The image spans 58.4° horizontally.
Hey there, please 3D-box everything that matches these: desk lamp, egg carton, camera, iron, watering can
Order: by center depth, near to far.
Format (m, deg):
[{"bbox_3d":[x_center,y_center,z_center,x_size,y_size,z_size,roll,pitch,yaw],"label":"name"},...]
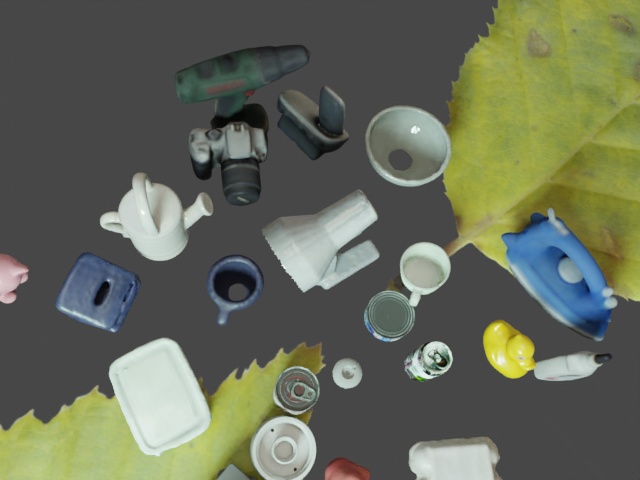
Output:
[{"bbox_3d":[0.217,0.374,0.914,0.150,0.069,0.107,-3,71,-8],"label":"egg carton"},{"bbox_3d":[-0.267,-0.046,0.936,0.173,0.194,0.101,-29,76,-16],"label":"watering can"},{"bbox_3d":[0.009,0.003,0.943,0.203,0.213,0.118,-31,76,-16],"label":"desk lamp"},{"bbox_3d":[0.449,0.059,1.017,0.119,0.141,0.258,-32,77,-16],"label":"iron"},{"bbox_3d":[-0.161,-0.137,1.032,0.143,0.101,0.137,-5,71,-9],"label":"camera"}]

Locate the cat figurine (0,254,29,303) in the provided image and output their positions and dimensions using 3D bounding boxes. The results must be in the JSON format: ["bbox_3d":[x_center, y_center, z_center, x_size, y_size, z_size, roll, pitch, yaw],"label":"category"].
[{"bbox_3d":[-0.524,0.049,0.911,0.128,0.117,0.067,22,69,1],"label":"cat figurine"}]

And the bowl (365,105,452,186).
[{"bbox_3d":[0.162,-0.169,1.097,0.167,0.074,0.167,2,70,-6],"label":"bowl"}]

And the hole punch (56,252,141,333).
[{"bbox_3d":[-0.357,0.085,0.933,0.101,0.091,0.109,19,69,0],"label":"hole punch"}]

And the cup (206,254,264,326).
[{"bbox_3d":[-0.144,0.093,0.955,0.091,0.095,0.118,16,69,-1],"label":"cup"}]

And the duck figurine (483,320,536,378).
[{"bbox_3d":[0.334,0.184,0.987,0.077,0.086,0.104,-22,75,-14],"label":"duck figurine"}]

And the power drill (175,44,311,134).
[{"bbox_3d":[-0.136,-0.264,1.023,0.230,0.208,0.075,-12,72,-11],"label":"power drill"}]

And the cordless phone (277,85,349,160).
[{"bbox_3d":[-0.009,-0.244,1.044,0.147,0.185,0.094,41,71,8],"label":"cordless phone"}]

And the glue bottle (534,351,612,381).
[{"bbox_3d":[0.425,0.205,0.945,0.078,0.173,0.037,-1,70,-7],"label":"glue bottle"}]

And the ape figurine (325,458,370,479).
[{"bbox_3d":[0.043,0.374,0.880,0.078,0.092,0.076,-16,73,-12],"label":"ape figurine"}]
